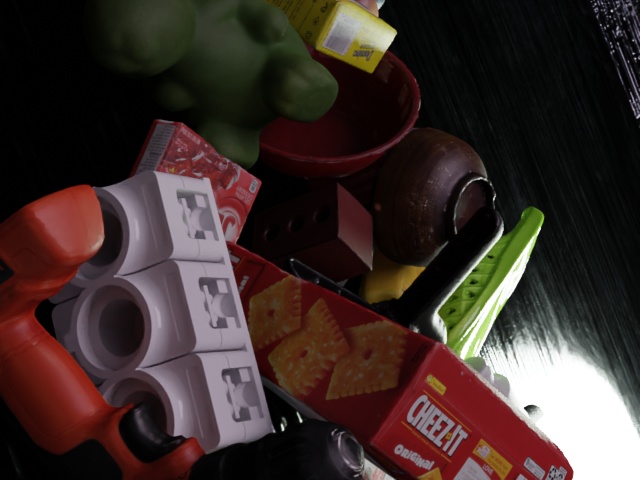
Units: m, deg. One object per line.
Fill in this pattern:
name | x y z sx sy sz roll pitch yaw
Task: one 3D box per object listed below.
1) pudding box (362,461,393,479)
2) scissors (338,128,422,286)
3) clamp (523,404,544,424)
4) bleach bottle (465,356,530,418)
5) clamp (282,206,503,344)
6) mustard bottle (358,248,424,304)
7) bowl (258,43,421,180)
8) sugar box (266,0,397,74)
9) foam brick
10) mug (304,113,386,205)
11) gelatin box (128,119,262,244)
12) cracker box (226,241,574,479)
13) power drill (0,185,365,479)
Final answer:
pudding box | 0.040 0.178 0.808 0.113 0.039 0.090 63 27 -17
scissors | 0.049 0.005 0.866 0.096 0.016 0.201 38 73 -47
clamp | 0.199 0.217 1.086 0.171 0.039 0.120 23 46 -51
bleach bottle | 0.177 0.206 0.978 0.102 0.068 0.251 -67 139 -53
clamp | 0.063 0.059 0.817 0.210 0.164 0.036 78 -8 -50
mustard bottle | 0.069 0.015 0.954 0.191 0.058 0.096 -80 159 -48
bowl | -0.004 -0.098 0.842 0.055 0.162 0.162 97 -1 -47
sugar box | -0.033 -0.197 0.832 0.176 0.048 0.093 36 13 27
foam brick | -0.005 0.001 0.805 0.051 0.078 0.053 46 34 -42
mug | 0.033 -0.083 0.935 0.093 0.082 0.117 32 44 -51
gelatin box | -0.084 -0.025 0.691 0.089 0.030 0.073 36 71 -47
cracker box | 0.029 0.091 0.652 0.164 0.214 0.072 42 79 -37
power drill | -0.091 0.072 0.488 0.187 0.185 0.057 59 26 1
